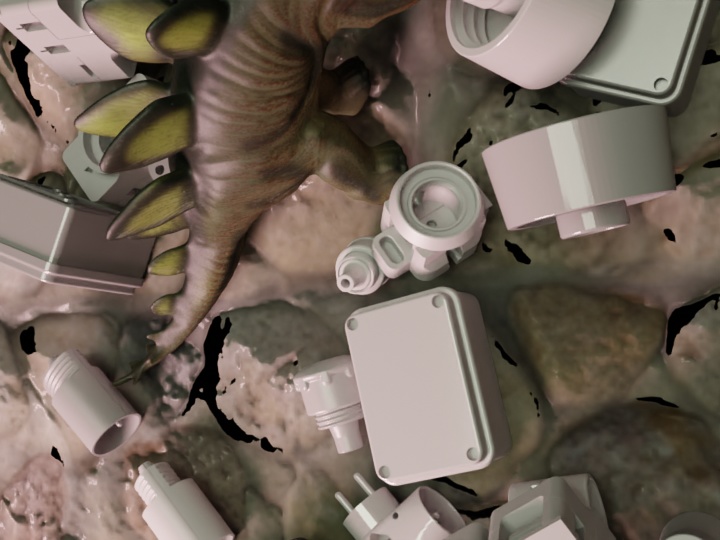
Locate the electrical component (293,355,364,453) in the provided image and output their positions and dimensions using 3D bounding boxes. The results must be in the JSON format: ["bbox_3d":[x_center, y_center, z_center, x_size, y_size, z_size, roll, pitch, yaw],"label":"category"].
[{"bbox_3d":[-0.015,0.089,0.713,0.048,0.048,0.062,-18,87,22],"label":"electrical component"}]

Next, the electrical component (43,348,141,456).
[{"bbox_3d":[-0.204,0.094,0.796,0.081,0.043,0.043,44,104,20],"label":"electrical component"}]

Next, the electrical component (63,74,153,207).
[{"bbox_3d":[-0.166,-0.093,0.785,0.089,0.056,0.050,-42,72,16],"label":"electrical component"}]

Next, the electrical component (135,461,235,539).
[{"bbox_3d":[-0.130,0.169,0.759,0.043,0.043,0.081,-47,70,14],"label":"electrical component"}]

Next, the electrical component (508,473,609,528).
[{"bbox_3d":[0.120,0.150,0.643,0.047,0.055,0.055,-16,80,19],"label":"electrical component"}]

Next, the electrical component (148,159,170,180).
[{"bbox_3d":[-0.118,-0.074,0.762,0.045,0.055,0.045,-2,86,24],"label":"electrical component"}]

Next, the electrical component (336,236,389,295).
[{"bbox_3d":[0.000,0.000,0.699,0.035,0.061,0.035,5,107,17],"label":"electrical component"}]

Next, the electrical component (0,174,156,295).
[{"bbox_3d":[-0.222,-0.028,0.777,0.109,0.109,0.056,20,92,24],"label":"electrical component"}]

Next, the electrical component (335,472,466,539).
[{"bbox_3d":[0.016,0.167,0.693,0.077,0.043,0.079,-48,71,14],"label":"electrical component"}]

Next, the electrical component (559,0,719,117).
[{"bbox_3d":[0.169,-0.155,0.639,0.078,0.057,0.113,18,94,24],"label":"electrical component"}]

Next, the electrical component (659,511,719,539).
[{"bbox_3d":[0.187,0.162,0.607,0.044,0.065,0.044,-2,84,23],"label":"electrical component"}]

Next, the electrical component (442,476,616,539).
[{"bbox_3d":[0.122,0.219,0.602,0.105,0.060,0.186,-35,98,19],"label":"electrical component"}]

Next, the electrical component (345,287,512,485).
[{"bbox_3d":[0.043,0.073,0.680,0.078,0.057,0.113,-16,80,22],"label":"electrical component"}]

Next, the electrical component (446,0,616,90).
[{"bbox_3d":[0.092,-0.165,0.622,0.108,0.060,0.108,-36,47,51],"label":"electrical component"}]

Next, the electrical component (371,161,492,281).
[{"bbox_3d":[0.046,-0.032,0.668,0.078,0.057,0.058,-32,74,-13],"label":"electrical component"}]

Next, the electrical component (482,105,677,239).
[{"bbox_3d":[0.130,-0.051,0.625,0.108,0.108,0.060,-14,87,23],"label":"electrical component"}]

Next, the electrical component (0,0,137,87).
[{"bbox_3d":[-0.187,-0.219,0.759,0.062,0.089,0.150,-2,65,24],"label":"electrical component"}]
